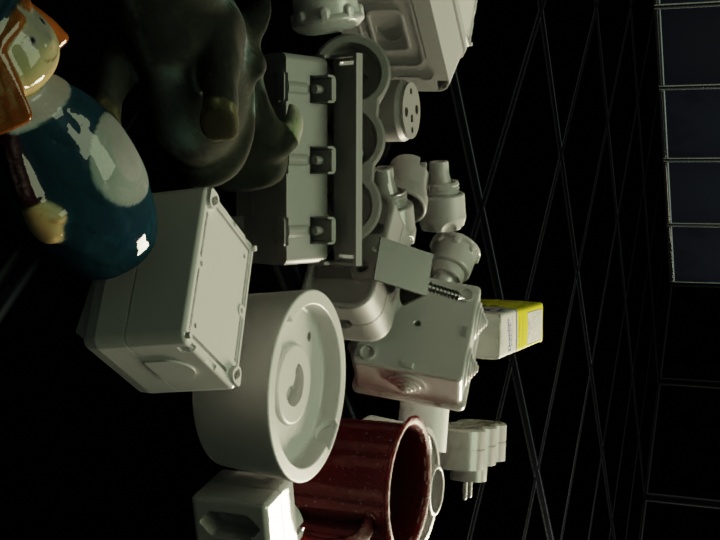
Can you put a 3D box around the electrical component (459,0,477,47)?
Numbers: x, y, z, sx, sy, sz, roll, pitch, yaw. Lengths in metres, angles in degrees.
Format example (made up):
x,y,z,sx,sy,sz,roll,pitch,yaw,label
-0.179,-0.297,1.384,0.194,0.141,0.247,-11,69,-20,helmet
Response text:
x,y,z,sx,sy,sz,roll,pitch,yaw,label
0.056,-0.232,0.876,0.096,0.061,0.061,53,44,-59,electrical component

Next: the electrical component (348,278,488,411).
x,y,z,sx,sy,sz,roll,pitch,yaw,label
0.044,0.052,0.823,0.048,0.100,0.099,83,19,-57,electrical component

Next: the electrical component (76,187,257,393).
x,y,z,sx,sy,sz,roll,pitch,yaw,label
-0.092,0.005,0.522,0.061,0.061,0.096,59,30,-57,electrical component

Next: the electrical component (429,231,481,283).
x,y,z,sx,sy,sz,roll,pitch,yaw,label
0.081,-0.001,0.989,0.062,0.048,0.048,-66,150,-31,electrical component

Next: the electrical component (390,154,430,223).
x,y,z,sx,sy,sz,roll,pitch,yaw,label
0.037,-0.066,0.875,0.040,0.040,0.046,70,24,-44,electrical component

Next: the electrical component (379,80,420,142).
x,y,z,sx,sy,sz,roll,pitch,yaw,label
0.011,-0.115,0.779,0.045,0.055,0.045,2,90,-69,electrical component

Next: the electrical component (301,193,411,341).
x,y,z,sx,sy,sz,roll,pitch,yaw,label
0.000,0.000,0.762,0.059,0.054,0.095,62,36,-53,electrical component

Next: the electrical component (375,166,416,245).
x,y,z,sx,sy,sz,roll,pitch,yaw,label
0.020,-0.048,0.825,0.043,0.043,0.062,-43,130,-61,electrical component

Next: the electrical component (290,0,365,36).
x,y,z,sx,sy,sz,roll,pitch,yaw,label
-0.024,-0.185,0.698,0.048,0.048,0.062,-32,115,-65,electrical component

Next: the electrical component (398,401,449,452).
x,y,z,sx,sy,sz,roll,pitch,yaw,label
0.056,0.116,0.933,0.043,0.043,0.081,26,67,-67,electrical component

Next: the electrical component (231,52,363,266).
x,y,z,sx,sy,sz,roll,pitch,yaw,label
-0.039,-0.064,0.630,0.063,0.079,0.121,-6,97,-50,electrical component

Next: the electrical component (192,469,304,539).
x,y,z,sx,sy,sz,roll,pitch,yaw,label
-0.057,0.157,0.636,0.076,0.047,0.083,-37,126,-64,electrical component

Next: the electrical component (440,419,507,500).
x,y,z,sx,sy,sz,roll,pitch,yaw,label
0.108,0.189,1.062,0.138,0.052,0.073,11,82,-69,electrical component

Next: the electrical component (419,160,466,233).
x,y,z,sx,sy,sz,roll,pitch,yaw,label
0.072,-0.066,0.959,0.043,0.043,0.062,-35,122,-64,electrical component

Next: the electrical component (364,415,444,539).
x,y,z,sx,sy,sz,roll,pitch,yaw,label
0.033,0.172,0.853,0.108,0.060,0.108,2,90,-69,electrical component

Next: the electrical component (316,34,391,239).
x,y,z,sx,sy,sz,roll,pitch,yaw,label
-0.012,-0.084,0.731,0.074,0.052,0.138,154,-59,-84,electrical component

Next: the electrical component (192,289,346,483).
x,y,z,sx,sy,sz,roll,pitch,yaw,label
-0.056,0.064,0.613,0.108,0.060,0.108,2,90,-69,electrical component

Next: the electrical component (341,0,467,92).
x,y,z,sx,sy,sz,roll,pitch,yaw,label
0.029,-0.192,0.788,0.113,0.078,0.057,70,33,-45,electrical component
